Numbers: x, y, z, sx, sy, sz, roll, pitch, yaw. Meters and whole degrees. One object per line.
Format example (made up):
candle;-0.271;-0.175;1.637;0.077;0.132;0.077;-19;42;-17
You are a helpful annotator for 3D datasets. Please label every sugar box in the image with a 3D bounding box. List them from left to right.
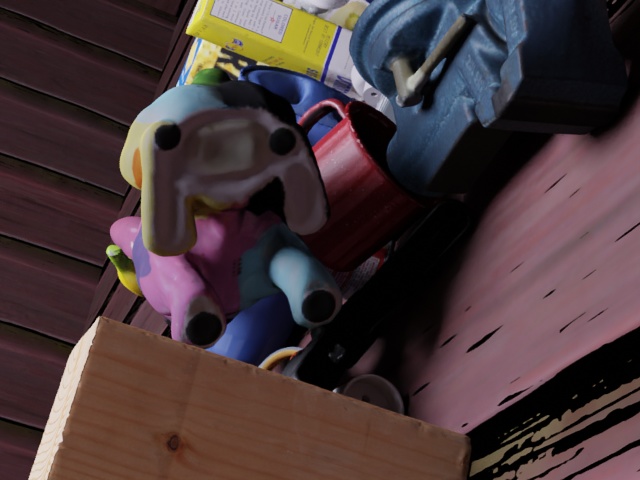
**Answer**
sugar box;-0.023;-0.172;0.933;0.048;0.176;0.093;-69;14;-2

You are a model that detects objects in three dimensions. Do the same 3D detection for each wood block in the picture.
wood block;-0.037;0.121;0.555;0.090;0.206;0.090;140;148;-61

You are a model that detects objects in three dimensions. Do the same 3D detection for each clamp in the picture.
clamp;0.023;0.055;0.708;0.164;0.036;0.210;-47;-2;-17

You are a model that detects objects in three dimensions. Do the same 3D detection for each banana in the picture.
banana;-0.131;-0.003;0.876;0.197;0.037;0.069;-83;-11;-66

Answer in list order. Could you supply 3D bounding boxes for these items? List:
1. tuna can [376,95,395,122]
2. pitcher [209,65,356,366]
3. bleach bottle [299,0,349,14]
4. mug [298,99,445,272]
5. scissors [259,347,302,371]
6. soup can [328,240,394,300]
tuna can;0.066;-0.086;0.787;0.086;0.033;0.086;-160;90;-75
pitcher;-0.048;-0.015;0.903;0.243;0.149;0.145;-68;26;21
bleach bottle;0.024;-0.246;0.803;0.251;0.068;0.102;120;143;-64
mug;0.017;-0.042;0.719;0.082;0.093;0.117;-41;65;23
scissors;-0.069;0.142;0.882;0.202;0.016;0.096;-24;56;42
soup can;-0.005;0.001;0.793;0.068;0.102;0.068;-161;90;-75
